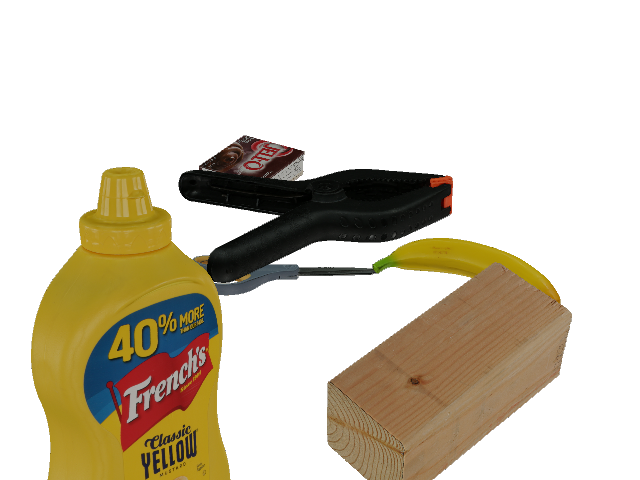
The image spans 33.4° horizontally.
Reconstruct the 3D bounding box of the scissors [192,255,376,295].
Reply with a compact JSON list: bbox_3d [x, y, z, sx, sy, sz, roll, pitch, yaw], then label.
[{"bbox_3d":[-0.043,0.040,1.144,0.202,0.016,0.096,5,21,6],"label":"scissors"}]

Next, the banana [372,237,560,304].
[{"bbox_3d":[0.157,0.031,1.103,0.198,0.069,0.037,10,-40,24],"label":"banana"}]

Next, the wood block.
[{"bbox_3d":[0.111,0.118,0.917,0.205,0.090,0.091,-32,51,-29],"label":"wood block"}]

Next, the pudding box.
[{"bbox_3d":[-0.085,-0.088,1.335,0.090,0.039,0.113,16,35,23],"label":"pudding box"}]

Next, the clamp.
[{"bbox_3d":[-0.004,-0.028,0.808,0.209,0.036,0.165,-10,28,-18],"label":"clamp"}]

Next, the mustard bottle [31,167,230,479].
[{"bbox_3d":[-0.087,0.061,0.497,0.058,0.192,0.096,14,22,41],"label":"mustard bottle"}]
